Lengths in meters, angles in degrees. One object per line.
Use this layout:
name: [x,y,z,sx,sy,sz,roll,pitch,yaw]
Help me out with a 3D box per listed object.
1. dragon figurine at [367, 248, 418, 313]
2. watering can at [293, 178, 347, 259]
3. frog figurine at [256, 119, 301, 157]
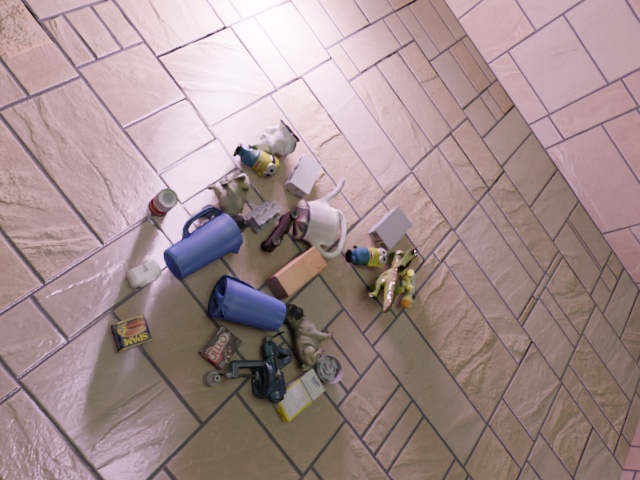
dragon figurine: [0.296,0.129,1.986,0.122,0.414,0.241,30,99,-5]
watering can: [0.006,-0.100,1.990,0.223,0.103,0.354,15,66,-27]
frog figurine: [-0.171,-0.375,1.996,0.159,0.124,0.136,-38,107,0]
